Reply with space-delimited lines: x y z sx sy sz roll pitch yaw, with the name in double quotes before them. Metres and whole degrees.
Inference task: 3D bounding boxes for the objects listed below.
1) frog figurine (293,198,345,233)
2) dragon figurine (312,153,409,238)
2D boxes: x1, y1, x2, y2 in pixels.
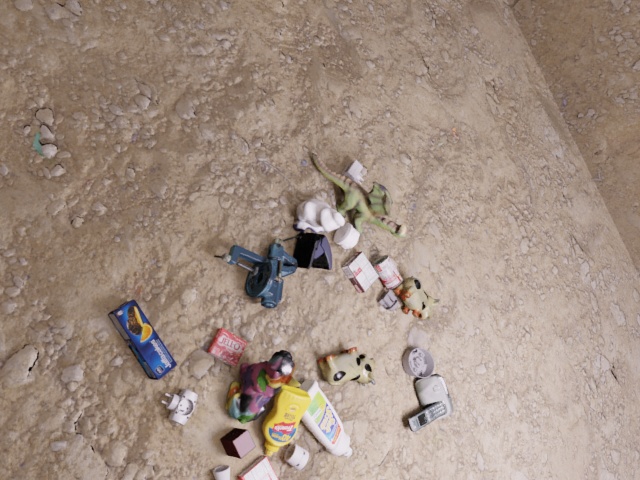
"frog figurine" 0.005 -0.082 1.623 0.136 0.158 0.125 27 62 -27
"dragon figurine" 0.149 -0.146 1.700 0.406 0.241 0.124 49 60 -16
